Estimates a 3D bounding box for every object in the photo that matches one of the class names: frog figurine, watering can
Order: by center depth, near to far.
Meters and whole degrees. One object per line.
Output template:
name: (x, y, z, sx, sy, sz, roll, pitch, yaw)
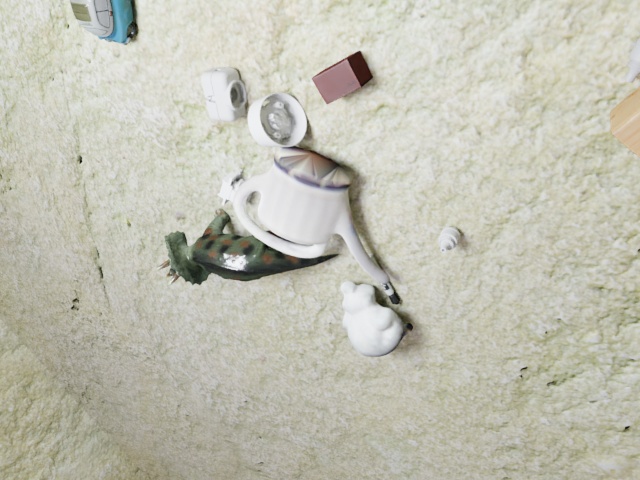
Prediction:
watering can: (0.003, -0.050, 0.994, 0.348, 0.106, 0.219, 21, 122, 1)
frog figurine: (0.098, 0.162, 1.073, 0.137, 0.125, 0.157, -1, 134, 54)
